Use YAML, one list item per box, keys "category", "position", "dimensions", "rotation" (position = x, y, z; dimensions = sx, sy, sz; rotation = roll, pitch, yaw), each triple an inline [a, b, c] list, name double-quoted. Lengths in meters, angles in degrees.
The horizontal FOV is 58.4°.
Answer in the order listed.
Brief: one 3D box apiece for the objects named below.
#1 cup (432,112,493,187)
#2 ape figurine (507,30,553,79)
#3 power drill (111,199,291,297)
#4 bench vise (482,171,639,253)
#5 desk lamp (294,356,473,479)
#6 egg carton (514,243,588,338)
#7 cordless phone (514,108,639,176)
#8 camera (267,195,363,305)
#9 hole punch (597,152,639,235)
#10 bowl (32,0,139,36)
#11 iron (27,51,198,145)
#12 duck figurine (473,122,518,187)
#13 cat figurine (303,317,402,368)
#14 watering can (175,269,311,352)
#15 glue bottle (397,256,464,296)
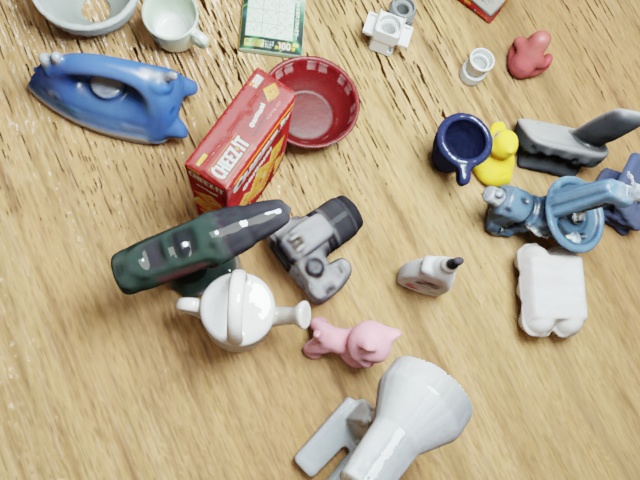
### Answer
- category: "cup"
  position: [0.220, -0.133, 0.927]
  dimensions: [0.092, 0.095, 0.118]
  rotation: [3, 76, -8]
- category: "ape figurine"
  position: [0.372, -0.331, 1.001]
  dimensions: [0.076, 0.092, 0.078]
  rotation: [-40, 85, -15]
- category: "power drill"
  position: [-0.155, 0.017, 0.774]
  dimensions: [0.230, 0.208, 0.075]
  rotation: [-21, 80, -13]
- category: "bench vise"
  position: [0.360, -0.041, 0.861]
  dimensions: [0.207, 0.219, 0.121]
  rotation: [-4, 77, -9]
- category: "desk lamp"
  position: [0.080, 0.258, 0.748]
  dimensions: [0.118, 0.213, 0.203]
  rotation: [44, 74, 4]
- category: "egg carton"
  position: [0.364, 0.080, 0.910]
  dimensions: [0.107, 0.069, 0.150]
  rotation: [2, 76, -8]
- category: "cordless phone"
  position: [0.411, -0.178, 0.921]
  dimensions: [0.147, 0.185, 0.094]
  rotation: [7, 75, -7]
- category: "camera"
  position: [0.008, 0.003, 0.858]
  dimensions: [0.137, 0.100, 0.143]
  rotation: [-36, 84, -15]
- category: "hole punch"
  position: [0.523, -0.077, 0.962]
  dimensions: [0.101, 0.091, 0.109]
  rotation: [33, 74, 1]
- category: "bowl"
  position: [-0.365, -0.388, 0.911]
  dimensions: [0.167, 0.074, 0.167]
  rotation: [2, 76, -8]
- category: "iron"
  position: [-0.319, -0.232, 0.844]
  dimensions: [0.258, 0.141, 0.119]
  rotation: [9, 75, -6]
- category: "duck figurine"
  position: [0.296, -0.145, 0.947]
  dimensions: [0.077, 0.086, 0.104]
  rotation: [-7, 77, -10]
- category: "cat figurine"
  position: [0.046, 0.145, 0.820]
  dimensions: [0.128, 0.117, 0.067]
  rotation: [11, 75, -6]
- category: "watering can"
  position: [-0.102, 0.093, 0.771]
  dimensions: [0.173, 0.194, 0.101]
  rotation: [-15, 79, -12]
- category: "glue bottle"
  position: [0.170, 0.046, 0.835]
  dimensions: [0.078, 0.173, 0.037]
  rotation: [15, 74, -4]
